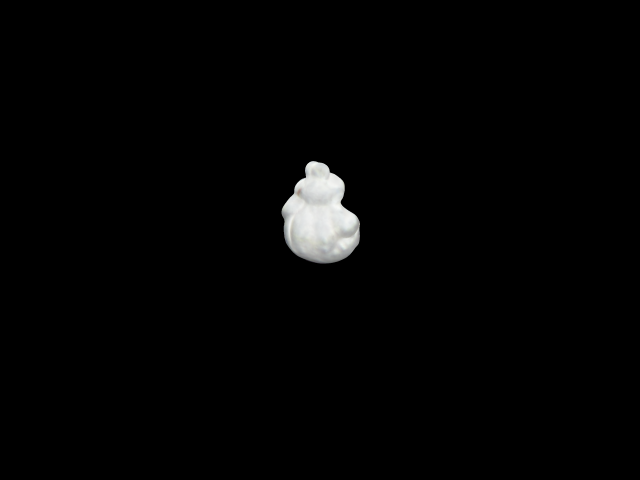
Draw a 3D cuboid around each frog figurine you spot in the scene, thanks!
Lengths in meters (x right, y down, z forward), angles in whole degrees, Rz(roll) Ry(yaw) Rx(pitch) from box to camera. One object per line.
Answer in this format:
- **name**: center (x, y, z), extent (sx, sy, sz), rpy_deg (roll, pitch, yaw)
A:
- **frog figurine**: center (0.003, -0.043, 0.850), extent (0.138, 0.155, 0.125), rpy_deg (28, 51, 26)
